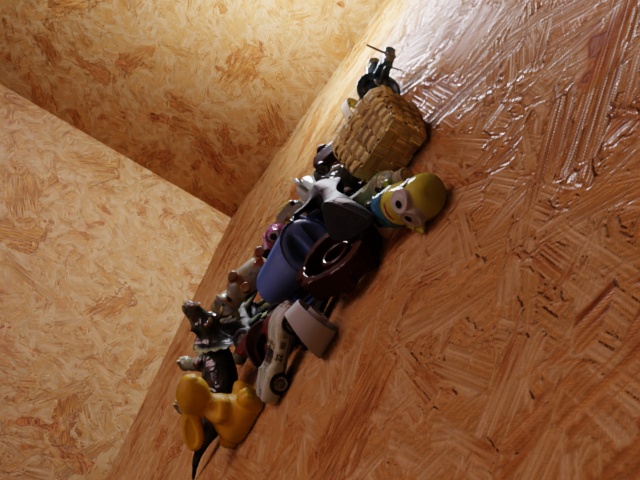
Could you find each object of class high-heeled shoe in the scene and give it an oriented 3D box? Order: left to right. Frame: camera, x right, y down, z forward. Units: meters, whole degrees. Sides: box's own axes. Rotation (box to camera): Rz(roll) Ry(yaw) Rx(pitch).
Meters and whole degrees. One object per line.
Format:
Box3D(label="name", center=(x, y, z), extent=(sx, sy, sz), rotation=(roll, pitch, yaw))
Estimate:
Box3D(label="high-heeled shoe", center=(0.055, -0.071, 1.013), extent=(0.145, 0.086, 0.249), rotation=(-35, 29, -29))

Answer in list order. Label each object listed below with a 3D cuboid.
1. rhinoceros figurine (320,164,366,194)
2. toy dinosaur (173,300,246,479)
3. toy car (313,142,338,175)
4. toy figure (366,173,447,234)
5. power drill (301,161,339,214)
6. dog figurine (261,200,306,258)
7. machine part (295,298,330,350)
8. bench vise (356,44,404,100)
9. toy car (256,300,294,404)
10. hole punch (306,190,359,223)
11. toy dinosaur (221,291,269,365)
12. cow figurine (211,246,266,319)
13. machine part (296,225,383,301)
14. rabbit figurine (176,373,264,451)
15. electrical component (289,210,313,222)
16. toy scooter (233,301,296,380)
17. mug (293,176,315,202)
Box3D(label="rhinoceros figurine", center=(0.048, -0.137, 1.262), extent=(0.112, 0.073, 0.190), rotation=(-20, -2, -16))
Box3D(label="toy dinosaur", center=(-0.245, 0.340, 1.249), extent=(0.192, 0.131, 0.404), rotation=(-24, 69, 47))
Box3D(label="toy car", center=(0.061, -0.242, 1.372), extent=(0.202, 0.053, 0.089), rotation=(-35, 32, 29))
Box3D(label="toy figure", center=(0.138, -0.064, 0.891), extent=(0.089, 0.082, 0.180), rotation=(-59, 11, -9))
Box3D(label="power drill", center=(0.039, -0.161, 1.431), extent=(0.232, 0.086, 0.207), rotation=(-18, 47, 57))
Box3D(label="dog figurine", center=(-0.110, -0.022, 1.611), extent=(0.191, 0.108, 0.219), rotation=(-63, 12, -10))
Box3D(label="machine part", center=(-0.007, 0.145, 1.048), extent=(0.139, 0.039, 0.084), rotation=(-62, 9, -5))
Box3D(label="bench vise", center=(0.164, -0.436, 1.446), extent=(0.240, 0.129, 0.223), rotation=(109, 177, -66))
Box3D(label="toy car", center=(-0.083, 0.217, 1.051), extent=(0.073, 0.056, 0.201), rotation=(169, 113, -71))
Box3D(label="hole punch", center=(0.043, -0.047, 1.210), extent=(0.116, 0.092, 0.142), rotation=(-32, -2, -26))
Box3D(label="toy dinosaur", center=(-0.203, 0.221, 1.437), extent=(0.198, 0.105, 0.472), rotation=(-54, 21, 2))
Box3D(label="cow figurine", center=(-0.198, 0.119, 1.352), extent=(0.195, 0.085, 0.127), rotation=(-46, -12, -27))
Box3D(label="machine part", center=(0.038, 0.035, 1.002), extent=(0.179, 0.056, 0.179), rotation=(-36, 22, 17))
Box3D(label="rabbit figurine", center=(-0.226, 0.346, 1.114), extent=(0.162, 0.173, 0.122), rotation=(-55, 18, 0))
Box3D(label="electrical component", center=(-0.041, -0.036, 1.374), extent=(0.075, 0.048, 0.119), rotation=(-20, -53, -45))
Box3D(label="toy scooter", center=(-0.108, 0.221, 1.143), extent=(0.184, 0.075, 0.135), rotation=(-35, 46, 20))
Box3D(label="mug", center=(-0.025, -0.142, 1.575), extent=(0.081, 0.109, 0.107), rotation=(-48, 31, 7))
